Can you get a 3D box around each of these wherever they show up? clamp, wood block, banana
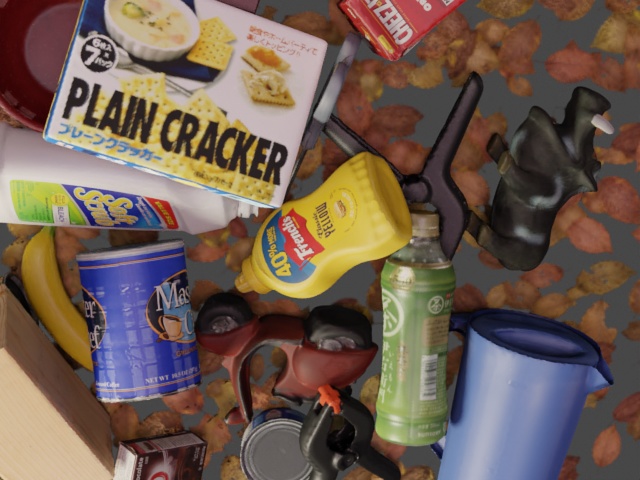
[{"bbox_3d":[0.030,0.211,1.072,0.120,0.039,0.171,-19,130,-26],"label":"clamp"},{"bbox_3d":[0.082,-0.055,1.043,0.164,0.036,0.210,-3,108,9],"label":"clamp"},{"bbox_3d":[-0.283,0.153,1.010,0.091,0.090,0.206,-23,130,4],"label":"wood block"},{"bbox_3d":[-0.243,0.072,1.061,0.069,0.037,0.198,-26,103,4],"label":"banana"}]

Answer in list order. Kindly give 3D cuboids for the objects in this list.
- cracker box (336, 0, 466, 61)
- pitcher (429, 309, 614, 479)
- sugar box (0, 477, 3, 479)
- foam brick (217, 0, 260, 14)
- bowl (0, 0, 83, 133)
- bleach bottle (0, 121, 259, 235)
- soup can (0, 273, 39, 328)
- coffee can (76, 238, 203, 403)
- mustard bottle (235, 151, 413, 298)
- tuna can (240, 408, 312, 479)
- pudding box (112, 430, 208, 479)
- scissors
[{"bbox_3d":[0.121,-0.248,0.933,0.214,0.164,0.072,-38,100,6],"label":"cracker box"},{"bbox_3d":[0.177,0.196,1.071,0.144,0.149,0.243,6,107,-20],"label":"pitcher"},{"bbox_3d":[-0.294,0.286,1.106,0.176,0.048,0.093,5,103,-5],"label":"sugar box"},{"bbox_3d":[-0.075,-0.239,0.972,0.051,0.078,0.053,18,102,-8],"label":"foam brick"},{"bbox_3d":[-0.231,-0.176,0.985,0.162,0.055,0.162,-1,98,-9],"label":"bowl"},{"bbox_3d":[-0.182,-0.052,1.007,0.250,0.068,0.103,5,145,-5],"label":"bleach bottle"},{"bbox_3d":[-0.337,0.083,1.043,0.102,0.068,0.068,-22,103,3],"label":"soup can"},{"bbox_3d":[-0.172,0.075,1.018,0.103,0.103,0.140,-7,93,-1],"label":"coffee can"},{"bbox_3d":[-0.007,0.001,1.022,0.192,0.058,0.096,-31,64,28],"label":"mustard bottle"},{"bbox_3d":[-0.039,0.218,1.106,0.086,0.034,0.086,-1,104,-2],"label":"tuna can"},{"bbox_3d":[-0.167,0.255,1.084,0.089,0.039,0.113,-1,106,-45],"label":"pudding box"},{"bbox_3d":[-0.008,-0.095,0.982,0.016,0.096,0.202,23,111,-4],"label":"scissors"}]
